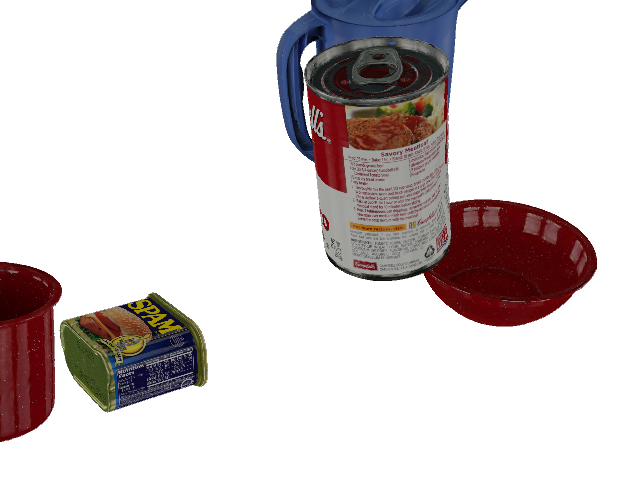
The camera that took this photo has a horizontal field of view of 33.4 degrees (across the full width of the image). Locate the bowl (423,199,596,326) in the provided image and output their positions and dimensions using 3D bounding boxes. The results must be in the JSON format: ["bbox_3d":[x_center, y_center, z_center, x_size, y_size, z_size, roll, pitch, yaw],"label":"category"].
[{"bbox_3d":[0.155,0.027,0.933,0.162,0.055,0.162,2,33,-2],"label":"bowl"}]

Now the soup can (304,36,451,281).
[{"bbox_3d":[0.031,-0.040,0.525,0.068,0.102,0.068,-4,35,3],"label":"soup can"}]

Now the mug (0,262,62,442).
[{"bbox_3d":[-0.206,0.071,0.627,0.093,0.081,0.117,13,23,21],"label":"mug"}]

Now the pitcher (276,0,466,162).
[{"bbox_3d":[0.052,-0.122,1.009,0.149,0.243,0.144,9,37,15],"label":"pitcher"}]

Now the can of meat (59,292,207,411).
[{"bbox_3d":[-0.152,0.089,0.860,0.083,0.057,0.102,-15,26,-31],"label":"can of meat"}]
